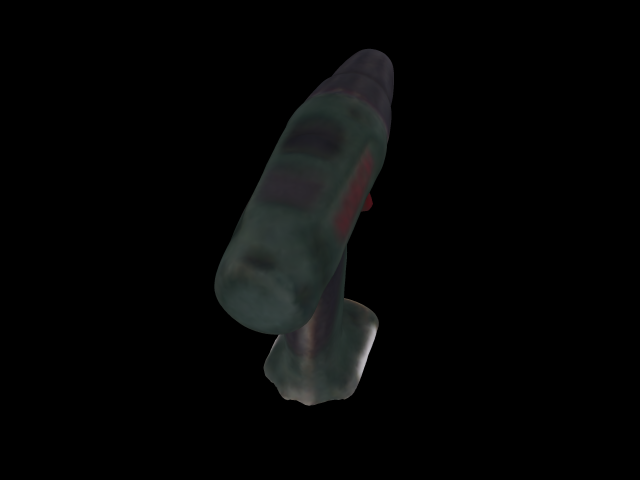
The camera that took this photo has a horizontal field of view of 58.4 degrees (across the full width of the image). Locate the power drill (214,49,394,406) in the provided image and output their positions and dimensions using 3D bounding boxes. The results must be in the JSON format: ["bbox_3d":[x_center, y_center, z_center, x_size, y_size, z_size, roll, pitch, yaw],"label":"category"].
[{"bbox_3d":[0.004,0.001,0.400,0.075,0.208,0.230,11,39,14],"label":"power drill"}]
